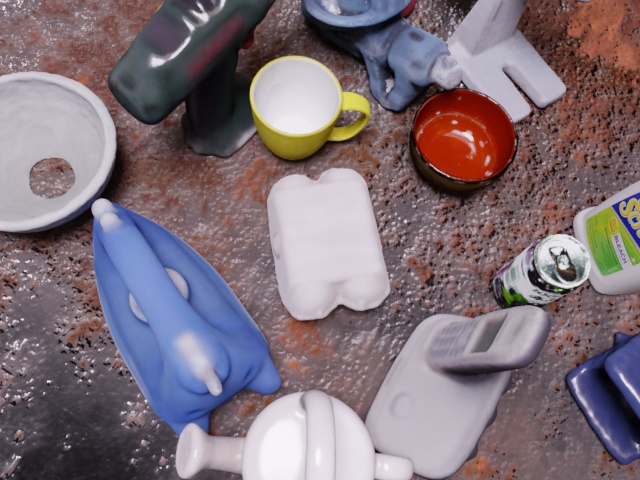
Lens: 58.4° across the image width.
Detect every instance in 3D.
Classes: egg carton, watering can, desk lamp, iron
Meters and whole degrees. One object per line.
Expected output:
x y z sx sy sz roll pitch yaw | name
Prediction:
0.005 0.002 0.562 0.107 0.069 0.150 -9 71 -8 | egg carton
-0.017 0.169 0.433 0.173 0.194 0.101 -15 72 -10 | watering can
0.207 -0.265 0.600 0.118 0.213 0.203 -31 76 -15 | desk lamp
-0.143 0.043 0.496 0.119 0.141 0.258 -34 76 -15 | iron

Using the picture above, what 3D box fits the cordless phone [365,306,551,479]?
0.112 0.120 0.467 0.094 0.185 0.148 29 70 6 | cordless phone

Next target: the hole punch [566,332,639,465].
0.304 0.140 0.527 0.101 0.091 0.108 -26 74 -13 | hole punch

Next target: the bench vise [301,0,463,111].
0.074 -0.252 0.580 0.207 0.220 0.121 29 70 6 | bench vise

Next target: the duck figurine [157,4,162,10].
-0.149 -0.258 0.634 0.077 0.086 0.105 37 71 9 | duck figurine

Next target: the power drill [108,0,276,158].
-0.090 -0.177 0.545 0.075 0.208 0.230 38 72 9 | power drill

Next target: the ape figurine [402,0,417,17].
0.081 -0.301 0.667 0.076 0.092 0.078 3 70 -3 | ape figurine

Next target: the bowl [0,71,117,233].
-0.277 -0.075 0.563 0.167 0.075 0.167 2 70 -4 | bowl
